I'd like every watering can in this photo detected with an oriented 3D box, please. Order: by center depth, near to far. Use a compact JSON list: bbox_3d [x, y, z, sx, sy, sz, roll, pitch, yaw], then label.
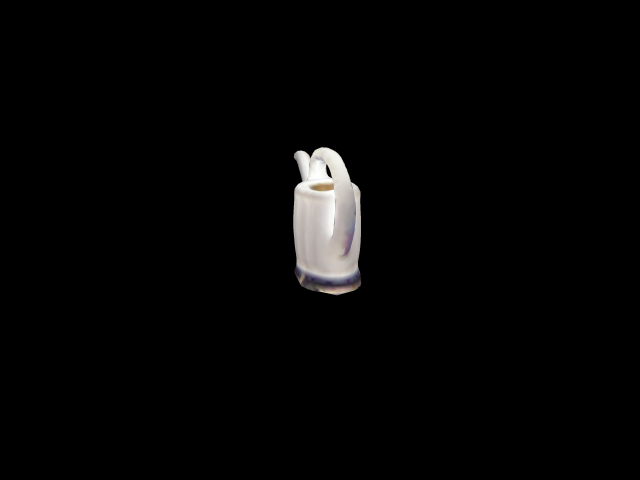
[{"bbox_3d":[0.003,-0.043,0.850,0.104,0.222,0.351,-2,13,-11],"label":"watering can"}]
